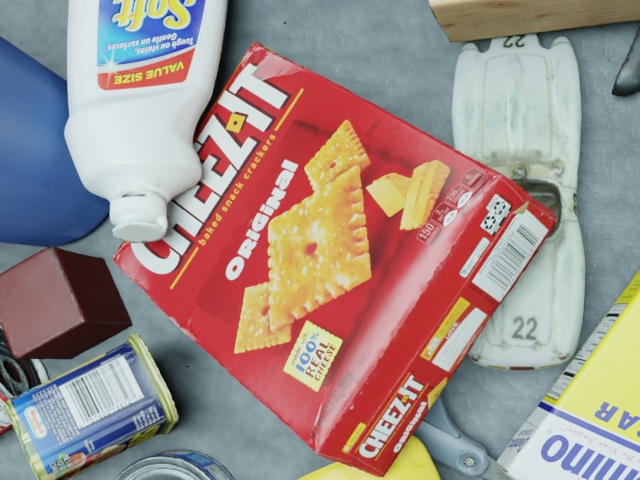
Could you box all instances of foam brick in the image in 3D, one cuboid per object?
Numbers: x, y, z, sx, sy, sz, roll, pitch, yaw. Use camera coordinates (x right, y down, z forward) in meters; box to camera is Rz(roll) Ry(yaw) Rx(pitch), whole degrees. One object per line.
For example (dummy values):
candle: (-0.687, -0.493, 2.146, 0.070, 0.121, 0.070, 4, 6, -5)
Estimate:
foam brick: (-0.162, 0.041, 0.668, 0.051, 0.078, 0.053, -28, 78, 8)

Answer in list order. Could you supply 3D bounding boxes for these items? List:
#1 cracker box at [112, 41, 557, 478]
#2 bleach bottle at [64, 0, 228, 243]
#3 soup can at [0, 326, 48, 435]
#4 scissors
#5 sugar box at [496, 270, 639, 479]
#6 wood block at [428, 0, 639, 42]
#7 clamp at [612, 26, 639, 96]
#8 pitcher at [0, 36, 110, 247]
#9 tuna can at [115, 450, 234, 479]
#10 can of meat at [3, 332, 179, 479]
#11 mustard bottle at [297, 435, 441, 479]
cracker box: (-0.004, 0.001, 0.593, 0.214, 0.072, 0.164, 36, 92, 42)
bleach bottle: (-0.096, -0.117, 0.629, 0.102, 0.068, 0.251, 4, 65, -17)
soup can: (-0.234, 0.105, 0.683, 0.102, 0.068, 0.068, -33, 77, 8)
scissors: (0.084, 0.105, 0.609, 0.202, 0.016, 0.096, 16, 109, 8)
sugar box: (0.185, 0.081, 0.579, 0.093, 0.048, 0.176, 36, 85, 3)
wood block: (0.163, -0.169, 0.568, 0.206, 0.090, 0.091, -5, 86, 15)
clamp: (0.200, -0.180, 0.625, 0.171, 0.039, 0.120, -42, 81, 3)
pitcher: (-0.213, -0.052, 0.605, 0.149, 0.242, 0.145, -9, 81, 13)
tuna can: (-0.091, 0.174, 0.657, 0.086, 0.033, 0.086, -2, 83, 14)
can of meat: (-0.135, 0.104, 0.627, 0.083, 0.102, 0.057, -25, 81, -18)
mustard bottle: (0.048, 0.206, 0.554, 0.096, 0.058, 0.192, -23, 68, -5)
